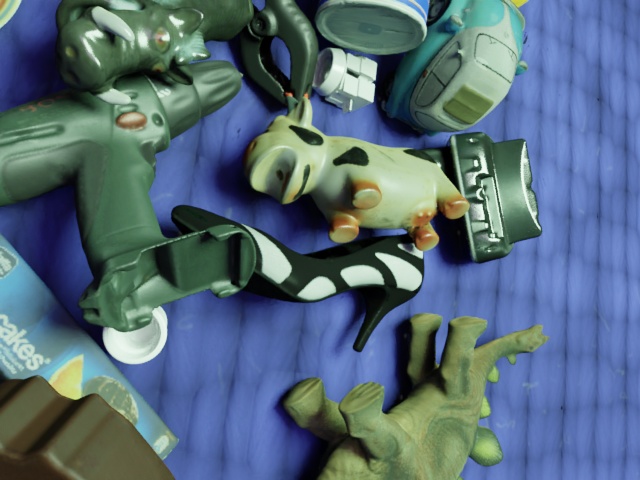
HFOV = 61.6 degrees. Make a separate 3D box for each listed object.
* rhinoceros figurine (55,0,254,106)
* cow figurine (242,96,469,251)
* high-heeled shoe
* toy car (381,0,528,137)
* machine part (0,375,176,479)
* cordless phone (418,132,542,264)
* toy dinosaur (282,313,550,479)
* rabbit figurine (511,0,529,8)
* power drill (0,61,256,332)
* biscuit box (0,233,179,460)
[{"bbox_3d":[-0.125,-0.164,0.411,0.112,0.073,0.190,35,43,5],"label":"rhinoceros figurine"},{"bbox_3d":[0.025,-0.062,0.490,0.195,0.085,0.127,5,43,-26],"label":"cow figurine"},{"bbox_3d":[-0.001,-0.001,0.495,0.248,0.086,0.145,38,67,-25],"label":"high-heeled shoe"},{"bbox_3d":[0.137,-0.165,0.541,0.109,0.161,0.103,22,35,-26],"label":"toy car"},{"bbox_3d":[-0.173,0.172,0.334,0.179,0.179,0.056,55,22,-11],"label":"machine part"},{"bbox_3d":[0.134,-0.041,0.584,0.184,0.089,0.146,-8,88,-18],"label":"cordless phone"},{"bbox_3d":[0.055,0.211,0.484,0.471,0.105,0.198,-26,99,-24],"label":"toy dinosaur"},{"bbox_3d":[0.120,-0.281,0.582,0.173,0.122,0.162,-25,93,-10],"label":"rabbit figurine"},{"bbox_3d":[-0.125,-0.050,0.393,0.232,0.086,0.207,-21,64,-24],"label":"power drill"},{"bbox_3d":[-0.193,0.094,0.381,0.202,0.063,0.059,54,45,-12],"label":"biscuit box"}]
